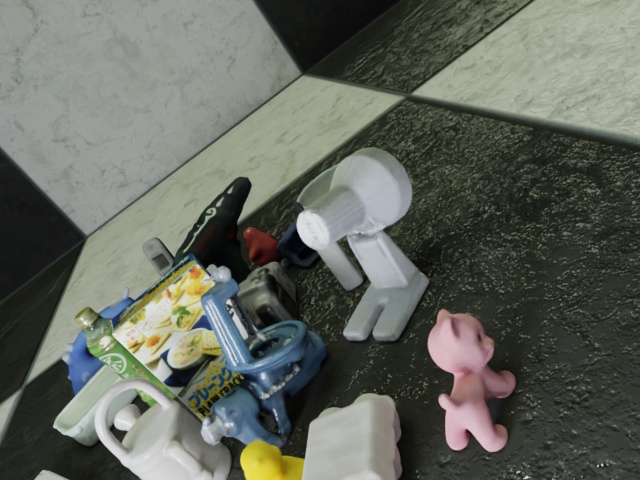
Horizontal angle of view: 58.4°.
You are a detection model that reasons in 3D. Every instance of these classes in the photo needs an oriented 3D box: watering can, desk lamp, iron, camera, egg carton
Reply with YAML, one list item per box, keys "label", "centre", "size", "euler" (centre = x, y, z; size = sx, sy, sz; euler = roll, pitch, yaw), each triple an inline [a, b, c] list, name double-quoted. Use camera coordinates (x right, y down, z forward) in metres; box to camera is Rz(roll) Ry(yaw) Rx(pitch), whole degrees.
- label: "watering can"
  centre: [-0.219, 0.263, 0.758]
  size: [0.172, 0.194, 0.101]
  euler: [-20, 29, 34]
- label: "desk lamp"
  centre: [0.067, 0.001, 0.820]
  size: [0.117, 0.214, 0.203]
  euler: [-11, 34, 45]
- label: "iron"
  centre: [-0.460, 0.225, 1.232]
  size: [0.258, 0.142, 0.118]
  euler: [-42, 24, -12]
- label: "camera"
  centre: [-0.120, 0.115, 1.013]
  size: [0.136, 0.101, 0.143]
  euler: [-31, 24, 14]
- label: "egg carton"
  centre: [0.037, 0.236, 0.607]
  size: [0.107, 0.069, 0.150]
  euler: [-28, 25, 20]

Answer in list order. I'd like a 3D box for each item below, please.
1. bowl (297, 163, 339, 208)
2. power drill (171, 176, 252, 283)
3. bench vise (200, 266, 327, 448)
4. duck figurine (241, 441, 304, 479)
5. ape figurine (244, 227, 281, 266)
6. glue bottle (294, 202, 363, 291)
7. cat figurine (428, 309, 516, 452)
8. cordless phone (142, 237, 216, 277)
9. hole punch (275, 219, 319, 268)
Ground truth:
- label: "bowl"
  centre: [0.037, -0.094, 1.216]
  size: [0.167, 0.075, 0.167]
  euler: [-30, 24, 15]
- label: "power drill"
  centre: [-0.165, 0.021, 1.114]
  size: [0.230, 0.209, 0.075]
  euler: [-47, 26, -23]
- label: "bench vise"
  centre: [-0.092, 0.154, 0.750]
  size: [0.121, 0.220, 0.207]
  euler: [-22, 27, 31]
- label: "duck figurine"
  centre: [-0.054, 0.268, 0.652]
  size: [0.077, 0.086, 0.104]
  euler: [-42, 24, -11]
- label: "ape figurine"
  centre: [-0.129, 0.009, 1.235]
  size: [0.078, 0.092, 0.076]
  euler: [-48, 26, -23]
- label: "glue bottle"
  centre: [0.009, 0.003, 0.948]
  size: [0.037, 0.173, 0.078]
  euler: [-35, 24, 6]
- label: "cat figurine"
  centre: [0.145, 0.132, 0.589]
  size: [0.067, 0.118, 0.128]
  euler: [-19, 29, 36]
- label: "cordless phone"
  centre: [-0.289, 0.058, 1.249]
  size: [0.147, 0.185, 0.094]
  euler: [-30, 25, 16]
- label: "hole punch"
  centre: [-0.040, -0.007, 1.142]
  size: [0.109, 0.091, 0.100]
  euler: [-47, 25, -22]
